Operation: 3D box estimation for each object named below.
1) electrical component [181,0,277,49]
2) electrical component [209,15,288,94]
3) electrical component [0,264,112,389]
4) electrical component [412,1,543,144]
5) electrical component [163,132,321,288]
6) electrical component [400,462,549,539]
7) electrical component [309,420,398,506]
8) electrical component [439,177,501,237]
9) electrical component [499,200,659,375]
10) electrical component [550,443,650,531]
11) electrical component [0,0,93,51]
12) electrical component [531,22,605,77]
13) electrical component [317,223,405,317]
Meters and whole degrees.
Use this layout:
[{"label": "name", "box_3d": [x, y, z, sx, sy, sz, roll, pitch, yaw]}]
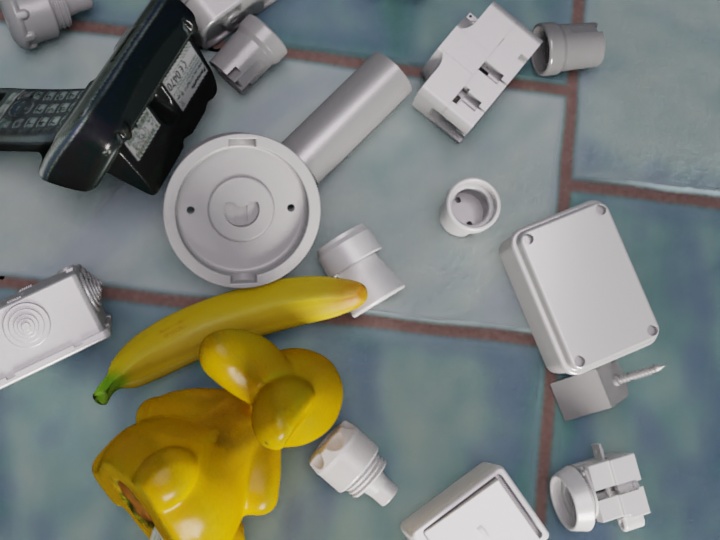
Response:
[{"label": "electrical component", "box_3d": [-0.097, -0.217, 0.790, 0.095, 0.053, 0.059, -39, 89, -10]}, {"label": "electrical component", "box_3d": [-0.083, -0.158, 0.793, 0.040, 0.040, 0.046, 43, 86, 0]}, {"label": "electrical component", "box_3d": [-0.218, 0.036, 0.724, 0.100, 0.100, 0.048, -26, 100, -9]}, {"label": "electrical component", "box_3d": [0.083, -0.149, 0.803, 0.056, 0.050, 0.089, 39, 84, 0]}, {"label": "electrical component", "box_3d": [-0.086, -0.047, 0.762, 0.108, 0.060, 0.108, -3, 105, -12]}, {"label": "electrical component", "box_3d": [0.075, 0.187, 0.757, 0.096, 0.061, 0.061, -35, 88, -9]}, {"label": "electrical component", "box_3d": [-0.001, 0.141, 0.763, 0.062, 0.043, 0.043, 41, 80, -2]}, {"label": "electrical component", "box_3d": [0.079, -0.045, 0.794, 0.040, 0.046, 0.040, 1, 83, -7]}, {"label": "electrical component", "box_3d": [0.160, 0.014, 0.790, 0.078, 0.057, 0.113, -22, 86, -9]}, {"label": "electrical component", "box_3d": [0.172, 0.161, 0.780, 0.055, 0.048, 0.066, -13, 85, -16]}, {"label": "electrical component", "box_3d": [-0.226, -0.189, 0.778, 0.062, 0.048, 0.048, -21, 86, -15]}, {"label": "electrical component", "box_3d": [0.159, -0.170, 0.822, 0.046, 0.040, 0.040, -8, 84, -13]}, {"label": "electrical component", "box_3d": [0.000, 0.000, 0.780, 0.045, 0.045, 0.055, -31, 87, -9]}]
